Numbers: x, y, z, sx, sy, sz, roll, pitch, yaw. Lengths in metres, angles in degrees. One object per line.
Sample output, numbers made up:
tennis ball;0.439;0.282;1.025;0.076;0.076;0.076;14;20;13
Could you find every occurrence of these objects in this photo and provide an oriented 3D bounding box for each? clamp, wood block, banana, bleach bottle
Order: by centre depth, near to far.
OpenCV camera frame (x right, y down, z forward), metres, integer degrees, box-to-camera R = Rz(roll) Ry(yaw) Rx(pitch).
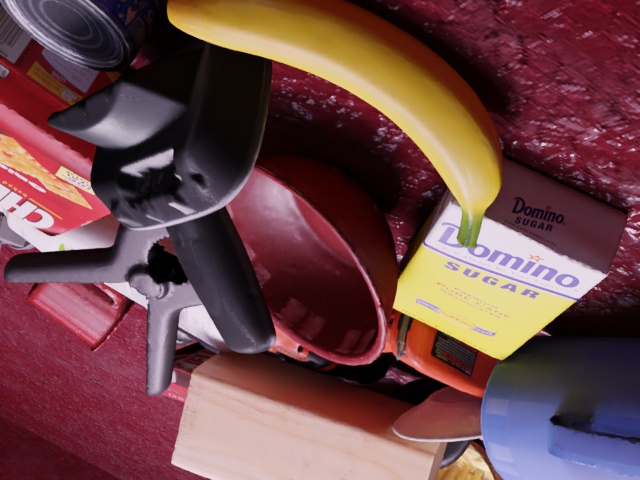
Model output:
banana;0.021;-0.073;0.513;0.197;0.070;0.037;38;-162;-10
clamp;-0.123;0.034;0.817;0.210;0.036;0.164;-29;114;31
wood block;-0.005;0.168;0.887;0.206;0.090;0.090;17;-167;14
bleach bottle;-0.172;0.005;0.904;0.251;0.068;0.103;26;155;8
clamp;0.064;0.161;0.937;0.120;0.171;0.039;62;-168;4

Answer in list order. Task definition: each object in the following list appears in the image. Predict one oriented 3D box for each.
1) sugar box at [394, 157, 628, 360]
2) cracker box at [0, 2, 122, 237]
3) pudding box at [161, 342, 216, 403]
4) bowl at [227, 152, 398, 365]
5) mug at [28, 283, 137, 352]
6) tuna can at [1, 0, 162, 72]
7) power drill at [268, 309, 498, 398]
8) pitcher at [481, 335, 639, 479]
sugar box;0.102;0.015;0.638;0.093;0.048;0.176;25;160;2
cracker box;-0.208;-0.080;0.734;0.164;0.072;0.214;36;157;-21
pudding box;-0.100;0.132;1.059;0.090;0.039;0.113;15;-166;28
bowl;-0.004;0.001;0.674;0.162;0.055;0.162;36;150;24
mug;-0.217;0.044;1.001;0.081;0.093;0.117;38;162;-14
tuna can;-0.133;-0.131;0.586;0.086;0.033;0.086;23;158;9
power drill;0.044;0.079;0.819;0.188;0.057;0.184;0;159;43
pitcher;0.207;0.118;0.638;0.243;0.144;0.149;-1;132;54
